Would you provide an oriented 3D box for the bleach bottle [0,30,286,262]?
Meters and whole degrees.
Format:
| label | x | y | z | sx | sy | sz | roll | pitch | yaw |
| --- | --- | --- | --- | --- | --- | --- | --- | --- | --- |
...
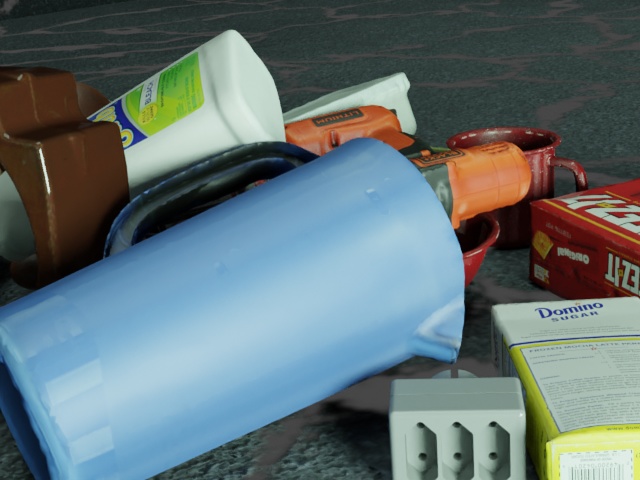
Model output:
| label | x | y | z | sx | sy | sz | roll | pitch | yaw |
| --- | --- | --- | --- | --- | --- | --- | --- | --- | --- |
| bleach bottle | -0.147 | -0.045 | 0.732 | 0.251 | 0.068 | 0.102 | -27 | 41 | 16 |

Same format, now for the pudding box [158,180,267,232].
| label | x | y | z | sx | sy | sz | roll | pitch | yaw |
| --- | --- | --- | --- | --- | --- | --- | --- | --- | --- |
| pudding box | -0.080 | -0.028 | 0.811 | 0.090 | 0.039 | 0.113 | -16 | 0 | -4 |

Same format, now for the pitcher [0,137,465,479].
| label | x | y | z | sx | sy | sz | roll | pitch | yaw |
| --- | --- | --- | --- | --- | --- | --- | --- | --- | --- |
| pitcher | -0.056 | 0.037 | 0.585 | 0.242 | 0.145 | 0.149 | -24 | 12 | -25 |

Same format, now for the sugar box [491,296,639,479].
| label | x | y | z | sx | sy | sz | roll | pitch | yaw |
| --- | --- | --- | --- | --- | --- | --- | --- | --- | --- |
| sugar box | 0.151 | 0.082 | 0.574 | 0.093 | 0.048 | 0.176 | -3 | 15 | 2 |

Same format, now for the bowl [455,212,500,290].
| label | x | y | z | sx | sy | sz | roll | pitch | yaw |
| --- | --- | --- | --- | --- | --- | --- | --- | --- | --- |
| bowl | 0.048 | 0.017 | 0.768 | 0.162 | 0.055 | 0.162 | -4 | 19 | 1 |

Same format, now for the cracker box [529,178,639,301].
| label | x | y | z | sx | sy | sz | roll | pitch | yaw |
| --- | --- | --- | --- | --- | --- | --- | --- | --- | --- |
| cracker box | 0.279 | 0.000 | 0.741 | 0.213 | 0.072 | 0.164 | -12 | 20 | -20 |

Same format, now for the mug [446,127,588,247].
| label | x | y | z | sx | sy | sz | roll | pitch | yaw |
| --- | --- | --- | --- | --- | --- | --- | --- | --- | --- |
| mug | 0.162 | -0.043 | 0.875 | 0.117 | 0.081 | 0.093 | 6 | 21 | 29 |

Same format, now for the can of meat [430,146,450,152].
| label | x | y | z | sx | sy | sz | roll | pitch | yaw |
| --- | --- | --- | --- | --- | --- | --- | --- | --- | --- |
| can of meat | 0.077 | -0.044 | 0.942 | 0.102 | 0.057 | 0.083 | 12 | 27 | 41 |

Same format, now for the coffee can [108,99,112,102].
| label | x | y | z | sx | sy | sz | roll | pitch | yaw |
| --- | --- | --- | --- | --- | --- | --- | --- | --- | --- |
| coffee can | -0.281 | -0.093 | 1.088 | 0.140 | 0.103 | 0.102 | 2 | 20 | 17 |

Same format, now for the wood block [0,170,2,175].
| label | x | y | z | sx | sy | sz | roll | pitch | yaw |
| --- | --- | --- | --- | --- | --- | --- | --- | --- | --- |
| wood block | -0.373 | -0.067 | 0.996 | 0.206 | 0.091 | 0.090 | -3 | -12 | 10 |

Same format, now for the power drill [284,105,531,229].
| label | x | y | z | sx | sy | sz | roll | pitch | yaw |
| --- | --- | --- | --- | --- | --- | --- | --- | --- | --- |
| power drill | 0.033 | -0.047 | 0.787 | 0.184 | 0.057 | 0.188 | -12 | 23 | -20 |

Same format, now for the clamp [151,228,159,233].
| label | x | y | z | sx | sy | sz | roll | pitch | yaw |
| --- | --- | --- | --- | --- | --- | --- | --- | --- | --- |
| clamp | -0.126 | -0.023 | 0.952 | 0.210 | 0.036 | 0.164 | 7 | 21 | 20 |
